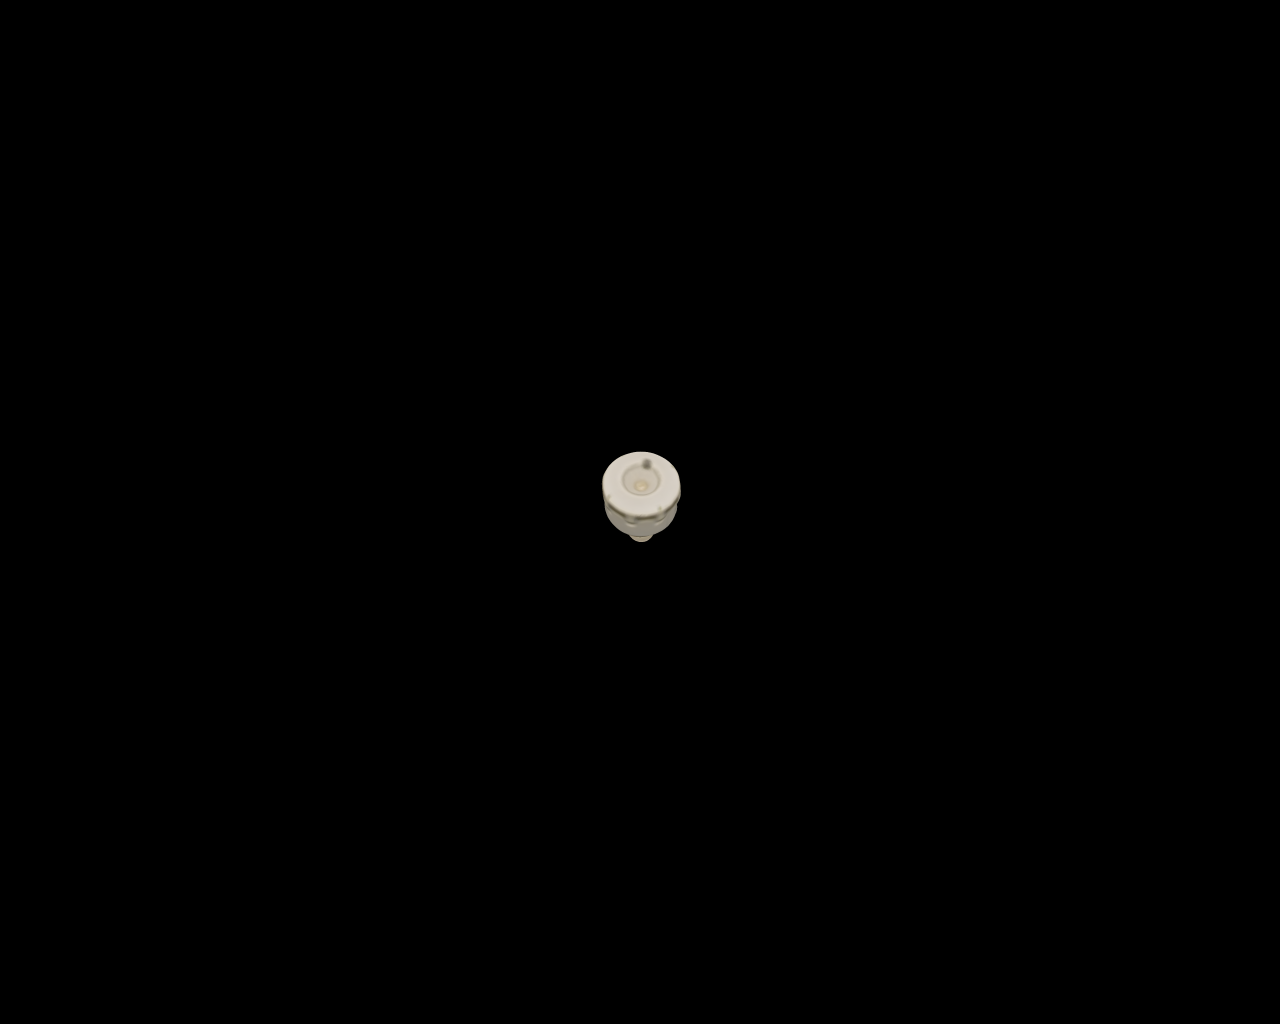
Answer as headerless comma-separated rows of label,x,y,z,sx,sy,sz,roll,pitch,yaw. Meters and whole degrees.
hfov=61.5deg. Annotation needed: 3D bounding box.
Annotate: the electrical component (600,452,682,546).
electrical component,0.001,-0.003,0.650,0.048,0.048,0.062,0,-33,0
